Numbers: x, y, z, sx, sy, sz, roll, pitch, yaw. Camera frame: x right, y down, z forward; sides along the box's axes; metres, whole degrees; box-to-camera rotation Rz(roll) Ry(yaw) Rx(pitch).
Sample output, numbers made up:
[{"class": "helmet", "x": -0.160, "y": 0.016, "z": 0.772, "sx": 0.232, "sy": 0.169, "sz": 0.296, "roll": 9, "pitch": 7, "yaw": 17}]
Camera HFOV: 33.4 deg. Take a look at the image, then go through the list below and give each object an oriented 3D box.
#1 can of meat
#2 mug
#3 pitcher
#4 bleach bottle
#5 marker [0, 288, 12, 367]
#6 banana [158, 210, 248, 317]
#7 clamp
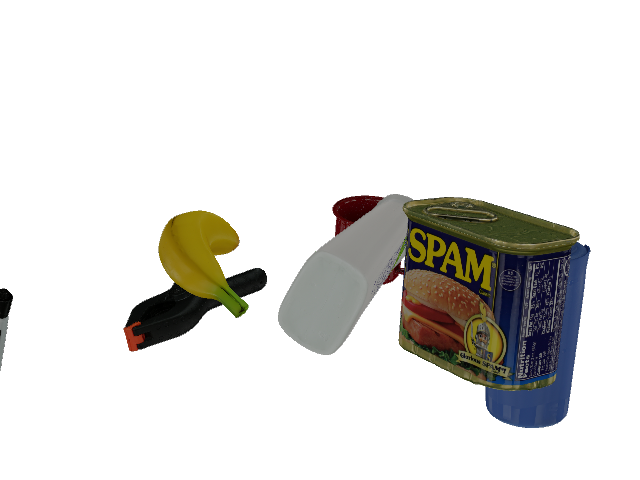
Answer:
[{"class": "can of meat", "x": 0.089, "y": 0.028, "z": 0.591, "sx": 0.057, "sy": 0.084, "sz": 0.102, "roll": -7, "pitch": 18, "yaw": -34}, {"class": "mug", "x": 0.068, "y": 0.005, "z": 1.266, "sx": 0.117, "sy": 0.081, "sz": 0.093, "roll": 17, "pitch": 28, "yaw": 25}, {"class": "pitcher", "x": 0.263, "y": 0.116, "z": 1.378, "sx": 0.149, "sy": 0.243, "sz": 0.144, "roll": 5, "pitch": 18, "yaw": 16}, {"class": "bleach bottle", "x": 0.046, "y": 0.018, "z": 1.058, "sx": 0.068, "sy": 0.103, "sz": 0.250, "roll": 33, "pitch": 27, "yaw": 9}, {"class": "marker", "x": -0.318, "y": 0.096, "z": 1.045, "sx": 0.020, "sy": 0.121, "sz": 0.020, "roll": 14, "pitch": 32, "yaw": -9}, {"class": "banana", "x": -0.091, "y": 0.009, "z": 0.808, "sx": 0.037, "sy": 0.069, "sz": 0.198, "roll": -41, "pitch": 15, "yaw": 7}, {"class": "clamp", "x": -0.139, "y": 0.068, "z": 1.160, "sx": 0.120, "sy": 0.039, "sz": 0.171, "roll": -6, "pitch": 25, "yaw": 33}]
